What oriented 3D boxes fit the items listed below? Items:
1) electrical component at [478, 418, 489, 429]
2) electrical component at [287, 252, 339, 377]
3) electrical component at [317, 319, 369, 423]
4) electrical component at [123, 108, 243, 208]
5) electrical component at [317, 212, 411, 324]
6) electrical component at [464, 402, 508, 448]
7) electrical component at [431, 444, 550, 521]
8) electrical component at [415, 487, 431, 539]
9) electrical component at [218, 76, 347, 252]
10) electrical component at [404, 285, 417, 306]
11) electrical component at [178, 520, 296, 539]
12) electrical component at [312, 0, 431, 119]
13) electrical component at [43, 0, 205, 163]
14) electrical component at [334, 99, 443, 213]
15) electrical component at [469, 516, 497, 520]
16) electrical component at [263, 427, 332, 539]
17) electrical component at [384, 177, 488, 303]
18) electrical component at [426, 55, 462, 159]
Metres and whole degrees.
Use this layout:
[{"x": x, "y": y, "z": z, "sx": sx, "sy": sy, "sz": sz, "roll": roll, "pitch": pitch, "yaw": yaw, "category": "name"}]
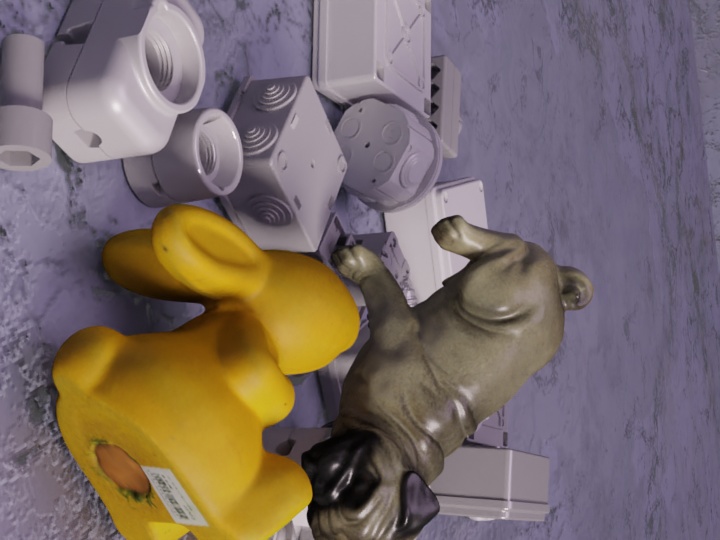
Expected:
[{"x": 0.067, "y": 0.118, "z": 0.886, "sx": 0.043, "sy": 0.081, "sz": 0.043, "roll": 16, "pitch": 72, "yaw": -62, "category": "electrical component"}, {"x": -0.040, "y": 0.024, "z": 0.711, "sx": 0.078, "sy": 0.058, "sz": 0.057, "roll": -58, "pitch": 139, "yaw": -50, "category": "electrical component"}, {"x": 0.016, "y": 0.100, "z": 0.812, "sx": 0.078, "sy": 0.057, "sz": 0.113, "roll": -39, "pitch": 121, "yaw": -59, "category": "electrical component"}, {"x": -0.099, "y": -0.065, "z": 0.612, "sx": 0.055, "sy": 0.047, "sz": 0.055, "roll": 16, "pitch": 72, "yaw": -62, "category": "electrical component"}, {"x": 0.000, "y": 0.000, "z": 0.787, "sx": 0.081, "sy": 0.064, "sz": 0.042, "roll": 64, "pitch": 33, "yaw": -37, "category": "electrical component"}, {"x": 0.092, "y": 0.104, "z": 0.967, "sx": 0.109, "sy": 0.056, "sz": 0.108, "roll": 25, "pitch": 64, "yaw": -61, "category": "electrical component"}, {"x": 0.092, "y": 0.176, "z": 0.894, "sx": 0.109, "sy": 0.109, "sz": 0.056, "roll": 26, "pitch": 66, "yaw": -60, "category": "electrical component"}, {"x": 0.022, "y": 0.203, "z": 0.824, "sx": 0.077, "sy": 0.044, "sz": 0.079, "roll": -46, "pitch": 133, "yaw": -52, "category": "electrical component"}, {"x": -0.051, "y": -0.068, "z": 0.703, "sx": 0.099, "sy": 0.048, "sz": 0.099, "roll": 65, "pitch": 33, "yaw": -44, "category": "electrical component"}, {"x": 0.035, "y": 0.044, "z": 0.877, "sx": 0.040, "sy": 0.040, "sz": 0.078, "roll": -2, "pitch": 88, "yaw": -64, "category": "electrical component"}, {"x": -0.072, "y": 0.151, "z": 0.626, "sx": 0.057, "sy": 0.058, "sz": 0.078, "roll": 59, "pitch": 37, "yaw": -38, "category": "electrical component"}, {"x": 0.012, "y": -0.180, "z": 0.844, "sx": 0.109, "sy": 0.056, "sz": 0.108, "roll": 20, "pitch": 69, "yaw": -62, "category": "electrical component"}, {"x": -0.121, "y": -0.106, "z": 0.561, "sx": 0.053, "sy": 0.059, "sz": 0.095, "roll": 53, "pitch": 41, "yaw": -48, "category": "electrical component"}, {"x": 0.018, "y": -0.087, "z": 0.819, "sx": 0.051, "sy": 0.080, "sz": 0.080, "roll": 23, "pitch": 66, "yaw": -56, "category": "electrical component"}, {"x": 0.118, "y": 0.207, "z": 1.030, "sx": 0.035, "sy": 0.035, "sz": 0.061, "roll": 6, "pitch": 78, "yaw": -63, "category": "electrical component"}, {"x": -0.038, "y": 0.149, "z": 0.693, "sx": 0.053, "sy": 0.059, "sz": 0.095, "roll": -61, "pitch": 139, "yaw": -48, "category": "electrical component"}, {"x": 0.070, "y": -0.022, "z": 0.939, "sx": 0.109, "sy": 0.056, "sz": 0.108, "roll": -21, "pitch": 105, "yaw": -63, "category": "electrical component"}, {"x": 0.068, "y": -0.136, "z": 0.961, "sx": 0.076, "sy": 0.047, "sz": 0.083, "roll": 31, "pitch": 59, "yaw": -59, "category": "electrical component"}]
